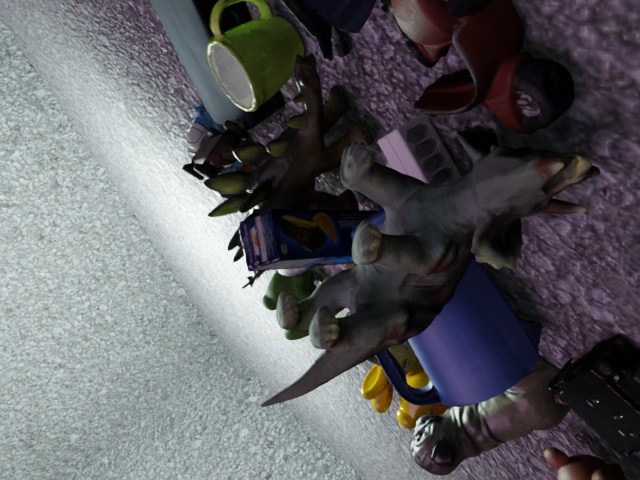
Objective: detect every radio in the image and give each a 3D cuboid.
[{"bbox_3d":[-0.143,-0.269,0.749,0.131,0.073,0.229,26,150,45],"label":"radio"}]

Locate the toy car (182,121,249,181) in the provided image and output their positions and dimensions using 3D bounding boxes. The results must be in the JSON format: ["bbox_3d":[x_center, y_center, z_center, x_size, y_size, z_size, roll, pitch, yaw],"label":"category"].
[{"bbox_3d":[-0.161,-0.130,0.824,0.053,0.089,0.202,33,173,-20],"label":"toy car"}]

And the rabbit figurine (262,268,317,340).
[{"bbox_3d":[-0.022,0.122,1.093,0.170,0.159,0.121,27,143,15],"label":"rabbit figurine"}]

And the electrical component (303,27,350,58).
[{"bbox_3d":[0.000,-0.240,0.574,0.063,0.021,0.093,23,148,51],"label":"electrical component"}]

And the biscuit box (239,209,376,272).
[{"bbox_3d":[-0.001,-0.002,0.670,0.059,0.202,0.063,-20,78,41],"label":"biscuit box"}]

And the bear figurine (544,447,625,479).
[{"bbox_3d":[0.386,0.355,0.716,0.120,0.132,0.195,-1,108,62],"label":"bear figurine"}]

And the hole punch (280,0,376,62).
[{"bbox_3d":[0.009,-0.239,0.438,0.115,0.092,0.142,22,-127,-67],"label":"hole punch"}]

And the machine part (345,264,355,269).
[{"bbox_3d":[0.101,0.047,0.811,0.179,0.056,0.179,40,156,22],"label":"machine part"}]

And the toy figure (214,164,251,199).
[{"bbox_3d":[-0.086,-0.102,0.796,0.058,0.154,0.064,44,157,20],"label":"toy figure"}]

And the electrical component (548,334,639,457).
[{"bbox_3d":[0.322,0.164,0.560,0.115,0.058,0.134,42,158,16],"label":"electrical component"}]

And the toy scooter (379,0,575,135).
[{"bbox_3d":[0.106,-0.156,0.433,0.183,0.075,0.135,51,161,-15],"label":"toy scooter"}]

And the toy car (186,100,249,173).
[{"bbox_3d":[-0.183,-0.166,0.963,0.109,0.103,0.161,25,150,47],"label":"toy car"}]

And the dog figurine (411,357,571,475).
[{"bbox_3d":[0.224,0.242,0.704,0.121,0.190,0.172,48,158,4],"label":"dog figurine"}]

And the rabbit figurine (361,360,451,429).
[{"bbox_3d":[0.153,0.240,0.941,0.121,0.162,0.173,53,-179,-44],"label":"rabbit figurine"}]

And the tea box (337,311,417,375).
[{"bbox_3d":[0.087,0.151,0.915,0.098,0.068,0.170,31,-178,-32],"label":"tea box"}]

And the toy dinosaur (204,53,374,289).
[{"bbox_3d":[-0.051,-0.056,0.730,0.105,0.198,0.470,58,160,25],"label":"toy dinosaur"}]

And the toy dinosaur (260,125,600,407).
[{"bbox_3d":[0.082,0.036,0.527,0.404,0.192,0.131,-60,33,39],"label":"toy dinosaur"}]
